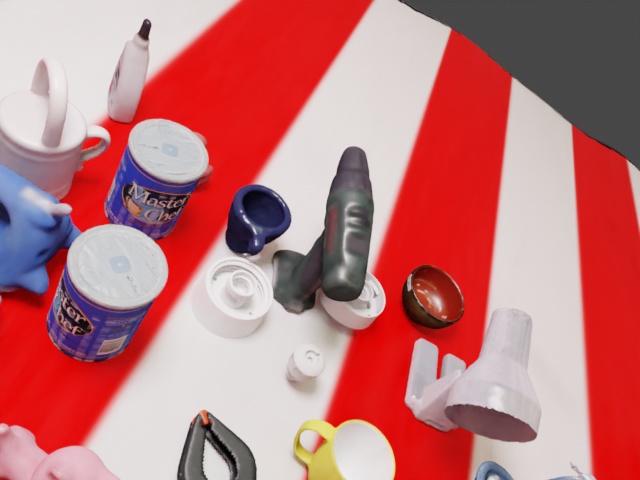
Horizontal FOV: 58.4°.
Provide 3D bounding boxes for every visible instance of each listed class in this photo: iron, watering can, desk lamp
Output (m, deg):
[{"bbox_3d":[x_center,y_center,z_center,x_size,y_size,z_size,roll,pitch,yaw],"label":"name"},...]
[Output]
[{"bbox_3d":[-0.393,-0.053,0.634,0.259,0.141,0.119,31,44,-11],"label":"iron"},{"bbox_3d":[-0.345,-0.134,0.694,0.173,0.193,0.101,-27,74,-45],"label":"watering can"},{"bbox_3d":[0.218,0.199,0.818,0.118,0.213,0.203,30,44,-12],"label":"desk lamp"}]

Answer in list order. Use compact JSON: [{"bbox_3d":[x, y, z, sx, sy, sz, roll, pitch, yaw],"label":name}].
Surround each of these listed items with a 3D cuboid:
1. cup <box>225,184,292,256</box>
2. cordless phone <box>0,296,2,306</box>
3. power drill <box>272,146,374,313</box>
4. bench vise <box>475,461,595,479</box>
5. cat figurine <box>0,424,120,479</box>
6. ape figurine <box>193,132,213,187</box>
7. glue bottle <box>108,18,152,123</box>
[{"bbox_3d":[-0.101,-0.011,0.843,0.092,0.094,0.117,20,47,-22],"label":"cup"},{"bbox_3d":[-0.381,0.032,0.542,0.148,0.184,0.094,17,48,-24],"label":"cordless phone"},{"bbox_3d":[0.008,0.003,0.827,0.076,0.208,0.229,18,48,-23],"label":"power drill"},{"bbox_3d":[0.219,0.344,0.698,0.208,0.219,0.121,-14,66,-42],"label":"bench vise"},{"bbox_3d":[-0.254,0.216,0.535,0.128,0.117,0.067,39,43,-3],"label":"cat figurine"},{"bbox_3d":[-0.198,-0.126,0.867,0.078,0.092,0.076,49,44,8],"label":"ape figurine"},{"bbox_3d":[-0.280,-0.260,0.856,0.037,0.173,0.078,4,55,-33],"label":"glue bottle"}]
